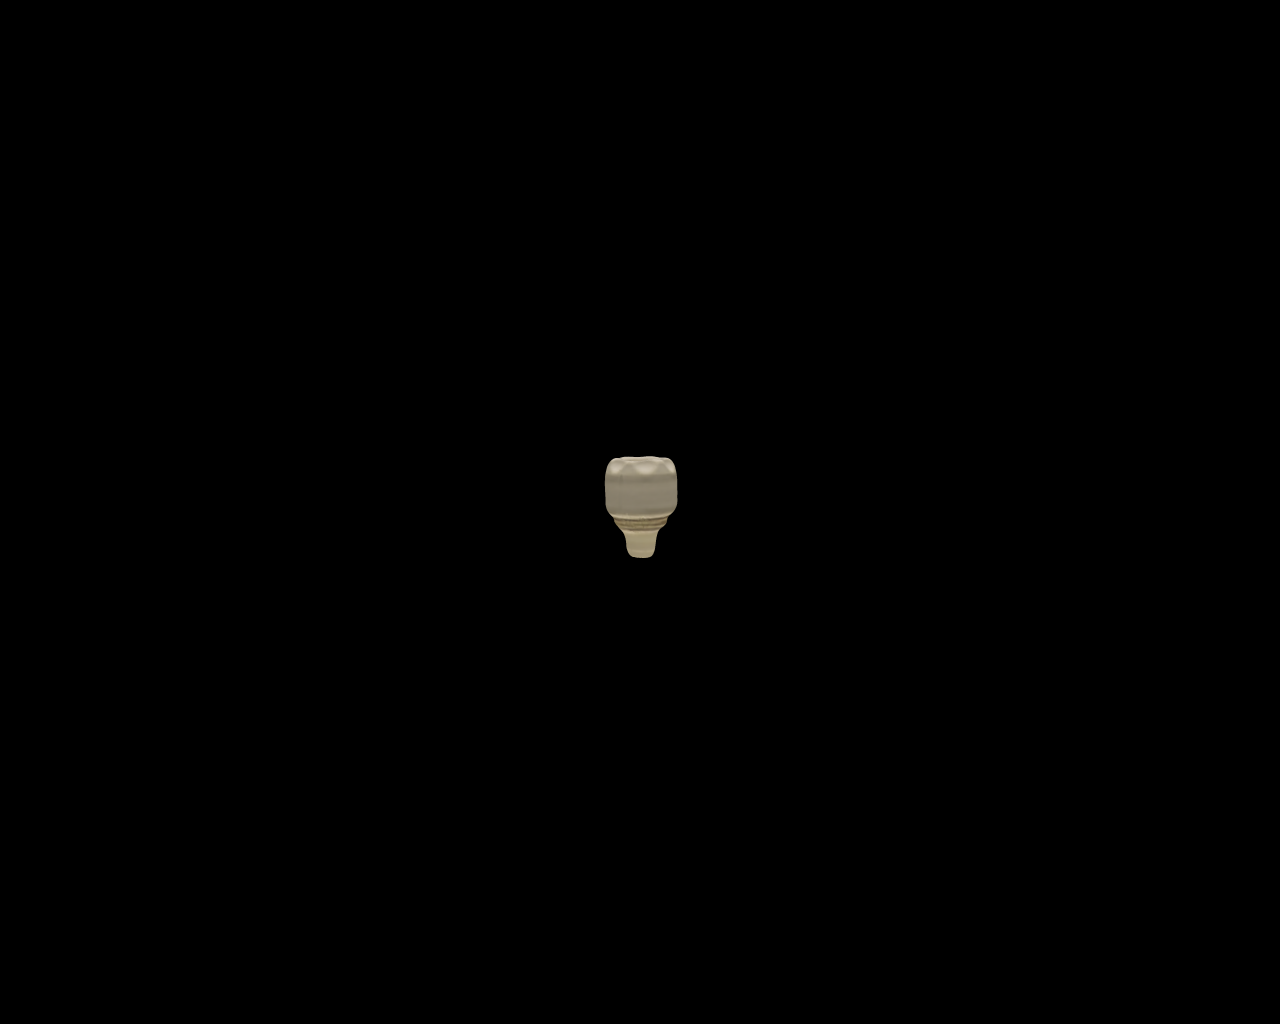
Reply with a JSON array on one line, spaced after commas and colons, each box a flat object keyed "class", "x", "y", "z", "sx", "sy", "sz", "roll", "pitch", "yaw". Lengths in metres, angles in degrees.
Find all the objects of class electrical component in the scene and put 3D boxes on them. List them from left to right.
[{"class": "electrical component", "x": 0.001, "y": -0.003, "z": 0.650, "sx": 0.043, "sy": 0.062, "sz": 0.043, "roll": 0, "pitch": 7, "yaw": 0}]
